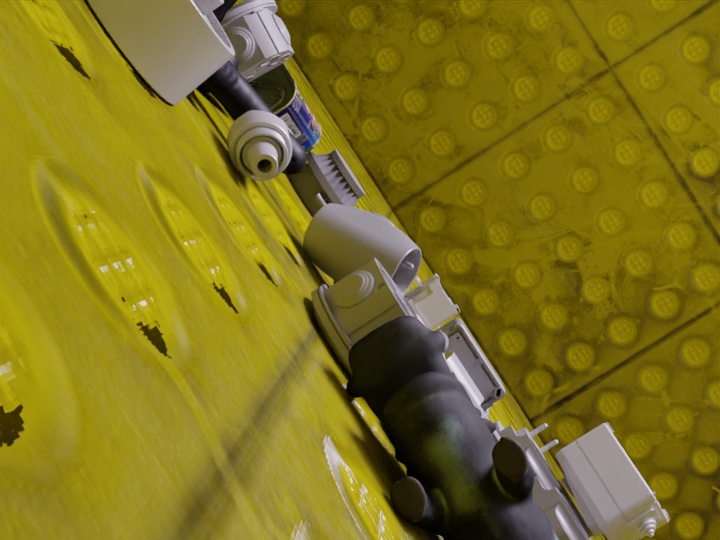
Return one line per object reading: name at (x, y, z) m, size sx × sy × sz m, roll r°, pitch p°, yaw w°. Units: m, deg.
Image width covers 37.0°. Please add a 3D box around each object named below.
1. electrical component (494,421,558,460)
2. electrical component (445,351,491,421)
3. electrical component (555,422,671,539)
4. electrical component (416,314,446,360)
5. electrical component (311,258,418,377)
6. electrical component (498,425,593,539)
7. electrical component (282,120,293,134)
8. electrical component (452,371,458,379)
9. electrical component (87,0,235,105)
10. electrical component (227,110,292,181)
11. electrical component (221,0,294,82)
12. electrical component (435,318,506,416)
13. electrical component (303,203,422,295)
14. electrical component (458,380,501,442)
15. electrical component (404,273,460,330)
electrical component at (0.150, 0.174, 1.020) m, size 0.065 × 0.077 × 0.047 m, roll 56°, pitch 6°, yaw -4°
electrical component at (0.088, 0.118, 0.966) m, size 0.081 × 0.043 × 0.043 m, roll 57°, pitch 5°, yaw -3°
electrical component at (0.213, 0.190, 0.907) m, size 0.061 × 0.061 × 0.096 m, roll 52°, pitch 7°, yaw -47°
electrical component at (0.021, 0.048, 0.748) m, size 0.076 × 0.047 × 0.065 m, roll 57°, pitch 5°, yaw -5°
electrical component at (0.008, 0.036, 0.679) m, size 0.080 × 0.051 × 0.080 m, roll 56°, pitch 5°, yaw -8°
electrical component at (0.150, 0.213, 0.879) m, size 0.105 × 0.060 × 0.186 m, roll 56°, pitch 5°, yaw -16°
electrical component at (-0.075, -0.111, 0.884) m, size 0.035 × 0.035 × 0.061 m, roll 53°, pitch 4°, yaw -36°
electrical component at (0.074, 0.123, 0.824) m, size 0.063 × 0.042 × 0.081 m, roll 57°, pitch 5°, yaw -39°
electrical component at (-0.117, -0.160, 0.641) m, size 0.108 × 0.060 × 0.108 m, roll 56°, pitch 5°, yaw -7°
electrical component at (-0.067, -0.080, 0.726) m, size 0.043 × 0.043 × 0.062 m, roll 54°, pitch 7°, yaw -27°
electrical component at (-0.097, -0.187, 0.894) m, size 0.051 × 0.080 × 0.080 m, roll 62°, pitch 5°, yaw -3°
electrical component at (0.094, 0.101, 1.024) m, size 0.096 × 0.062 × 0.061 m, roll 57°, pitch 5°, yaw -3°
electrical component at (0.000, 0.000, 0.796) m, size 0.077 × 0.044 × 0.079 m, roll 29°, pitch -45°, yaw 23°
electrical component at (0.063, 0.118, 0.678) m, size 0.095 × 0.054 × 0.059 m, roll 58°, pitch 5°, yaw 7°
electrical component at (0.066, 0.040, 1.120) m, size 0.081 × 0.064 × 0.042 m, roll 57°, pitch 6°, yaw -8°
